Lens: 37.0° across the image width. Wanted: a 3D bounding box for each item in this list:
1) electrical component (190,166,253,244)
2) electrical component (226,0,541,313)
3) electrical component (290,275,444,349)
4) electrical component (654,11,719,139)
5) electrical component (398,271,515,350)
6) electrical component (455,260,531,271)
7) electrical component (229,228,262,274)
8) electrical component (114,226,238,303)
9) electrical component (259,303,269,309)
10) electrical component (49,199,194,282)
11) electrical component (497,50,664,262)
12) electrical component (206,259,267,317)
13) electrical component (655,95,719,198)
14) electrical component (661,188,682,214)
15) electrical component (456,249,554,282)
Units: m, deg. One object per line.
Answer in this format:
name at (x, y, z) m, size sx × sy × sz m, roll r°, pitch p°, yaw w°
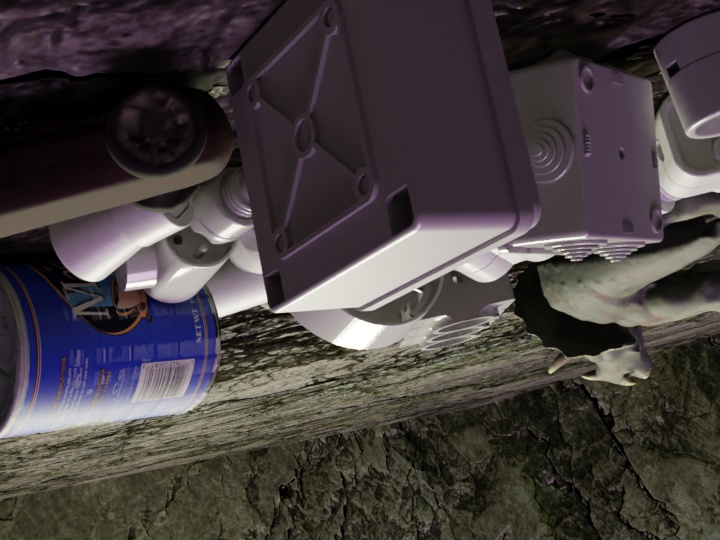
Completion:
electrical component at (-0.062, -0.038, 0.556) m, size 0.035 × 0.035 × 0.061 m, roll -3°, pitch 163°, yaw -42°
electrical component at (0.003, -0.049, 0.397) m, size 0.056 × 0.108 × 0.109 m, roll -3°, pitch 165°, yaw -33°
electrical component at (0.000, 0.000, 0.666) m, size 0.099 × 0.099 × 0.064 m, roll -8°, pitch 161°, yaw -28°
electrical component at (0.179, -0.095, 0.529) m, size 0.055 × 0.047 × 0.055 m, roll -13°, pitch 169°, yaw -3°
electrical component at (0.079, 0.029, 0.971) m, size 0.089 × 0.061 × 0.150 m, roll -13°, pitch 168°, yaw -5°
electrical component at (0.095, -0.022, 0.802) m, size 0.065 × 0.044 × 0.044 m, roll -13°, pitch 170°, yaw 20°
electrical component at (-0.059, -0.018, 0.633) m, size 0.043 × 0.043 × 0.062 m, roll -7°, pitch 168°, yaw -28°
electrical component at (-0.117, -0.009, 0.609) m, size 0.079 × 0.043 × 0.077 m, roll -9°, pitch 167°, yaw -25°
electrical component at (-0.050, 0.008, 0.765) m, size 0.045 × 0.045 × 0.055 m, roll -18°, pitch 167°, yaw 20°
electrical component at (-0.117, -0.026, 0.538) m, size 0.065 × 0.044 × 0.044 m, roll -24°, pitch 165°, yaw 23°
electrical component at (0.107, -0.053, 0.525) m, size 0.048 × 0.099 × 0.100 m, roll -6°, pitch 176°, yaw 40°
electrical component at (-0.064, -0.001, 0.711) m, size 0.081 × 0.043 × 0.043 m, roll -18°, pitch 168°, yaw 19°
electrical component at (0.223, -0.080, 0.637) m, size 0.095 × 0.053 × 0.059 m, roll -14°, pitch 169°, yaw 2°
electrical component at (0.198, -0.057, 0.745) m, size 0.081 × 0.043 × 0.043 m, roll -24°, pitch 164°, yaw 41°
electrical component at (0.097, -0.042, 0.686) m, size 0.138 × 0.052 × 0.074 m, roll -24°, pitch 143°, yaw 40°
